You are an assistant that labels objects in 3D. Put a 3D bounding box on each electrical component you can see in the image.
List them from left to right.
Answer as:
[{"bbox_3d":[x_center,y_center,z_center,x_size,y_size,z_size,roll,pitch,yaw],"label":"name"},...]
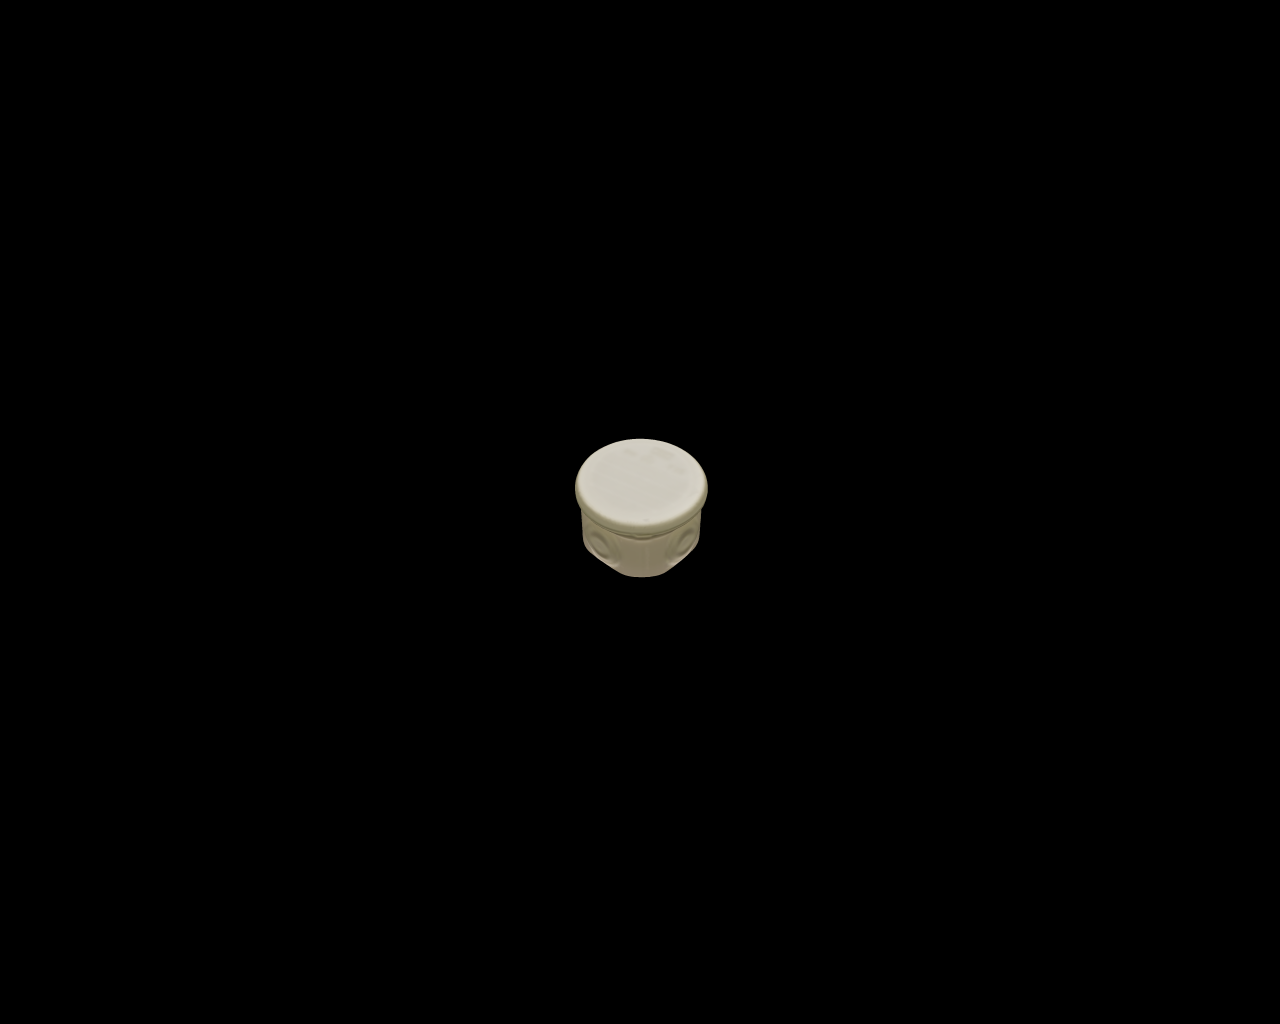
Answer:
[{"bbox_3d":[0.001,-0.003,0.650,0.080,0.080,0.050,0,-45,0],"label":"electrical component"}]
